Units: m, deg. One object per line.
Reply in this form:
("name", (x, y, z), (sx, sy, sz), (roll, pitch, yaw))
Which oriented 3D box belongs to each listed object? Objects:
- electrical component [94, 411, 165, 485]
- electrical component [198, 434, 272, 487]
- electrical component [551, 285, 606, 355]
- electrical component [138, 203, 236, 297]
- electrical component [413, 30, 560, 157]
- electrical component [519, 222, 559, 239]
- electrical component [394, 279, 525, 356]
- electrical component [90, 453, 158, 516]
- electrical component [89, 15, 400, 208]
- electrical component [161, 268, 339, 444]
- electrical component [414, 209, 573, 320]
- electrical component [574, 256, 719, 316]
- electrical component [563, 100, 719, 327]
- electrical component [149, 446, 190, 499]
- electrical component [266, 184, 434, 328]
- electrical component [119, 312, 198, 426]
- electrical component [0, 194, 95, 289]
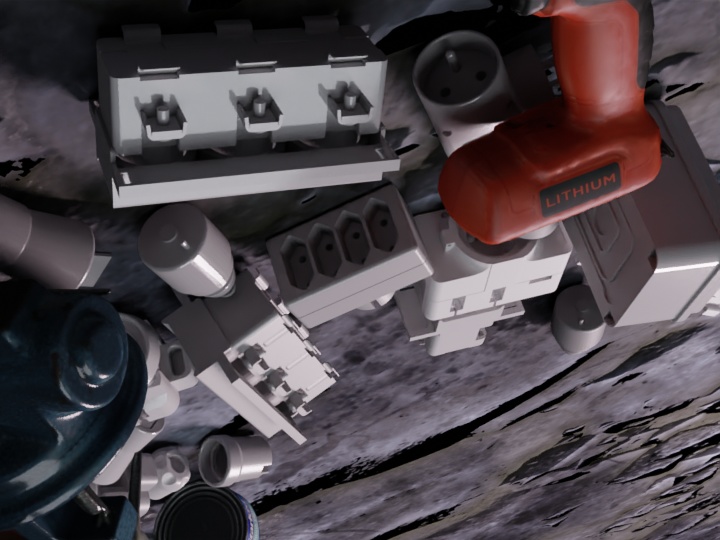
("electrical component", (-0.166, 0.114, 0.746), (0.044, 0.044, 0.065), (16, 131, -46))
("electrical component", (-0.098, 0.149, 0.848), (0.046, 0.040, 0.040), (5, 144, -46))
("electrical component", (0.165, 0.043, 0.818), (0.040, 0.040, 0.078), (-16, 151, -5))
("electrical component", (-0.089, -0.005, 0.587), (0.040, 0.040, 0.078), (-23, 151, 8))
("electrical component", (0.074, -0.088, 0.538), (0.079, 0.043, 0.077), (-24, 151, 9))
("electrical component", (0.088, -0.054, 0.604), (0.079, 0.043, 0.077), (-9, 149, -18))
("electrical component", (0.064, 0.025, 0.729), (0.081, 0.042, 0.063), (-12, 154, -11))
("electrical component", (-0.196, 0.162, 0.792), (0.078, 0.058, 0.057), (-38, 150, 30))
("electrical component", (-0.052, -0.071, 0.471), (0.121, 0.078, 0.063), (-8, 127, -20))
("electrical component", (-0.063, 0.052, 0.668), (0.063, 0.078, 0.121), (-36, 150, -2))
("electrical component", (0.079, -0.012, 0.663), (0.089, 0.050, 0.055), (-13, 151, -10))
("electrical component", (0.219, -0.010, 0.735), (0.121, 0.063, 0.079), (8, 141, -39))
("electrical component", (0.162, -0.032, 0.614), (0.057, 0.113, 0.078), (-6, 149, -16))
("electrical component", (-0.163, 0.163, 0.836), (0.061, 0.035, 0.035), (-32, 149, 27))
("electrical component", (0.000, 0.000, 0.641), (0.083, 0.047, 0.075), (-24, 151, 9))
("electrical component", (-0.144, 0.060, 0.649), (0.078, 0.058, 0.057), (-17, 154, 0))
("electrical component", (-0.169, -0.015, 0.525), (0.044, 0.044, 0.065), (-33, 143, 23))
